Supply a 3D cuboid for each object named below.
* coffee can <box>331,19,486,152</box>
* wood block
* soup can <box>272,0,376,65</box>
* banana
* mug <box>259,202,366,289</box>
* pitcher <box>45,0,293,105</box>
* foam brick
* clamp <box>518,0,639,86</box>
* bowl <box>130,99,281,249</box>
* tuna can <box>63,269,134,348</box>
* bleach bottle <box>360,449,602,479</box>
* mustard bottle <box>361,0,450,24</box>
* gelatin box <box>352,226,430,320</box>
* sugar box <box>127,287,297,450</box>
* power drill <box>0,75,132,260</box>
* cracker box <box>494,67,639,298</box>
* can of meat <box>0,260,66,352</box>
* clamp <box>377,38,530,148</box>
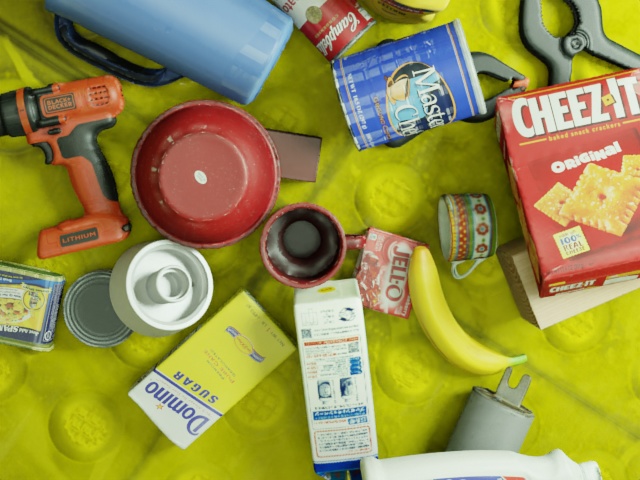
[{"bbox_3d":[0.093,-0.162,1.123,0.140,0.102,0.103,-17,96,9],"label":"coffee can"},{"bbox_3d":[0.312,0.013,1.187,0.206,0.090,0.091,-23,96,-1],"label":"wood block"},{"bbox_3d":[0.002,-0.251,1.158,0.068,0.068,0.102,-43,95,2],"label":"soup can"},{"bbox_3d":[0.150,0.093,1.202,0.069,0.037,0.197,-47,111,-8],"label":"banana"},{"bbox_3d":[-0.008,0.001,1.175,0.117,0.081,0.093,-4,96,-2],"label":"mug"},{"bbox_3d":[-0.160,-0.237,1.132,0.242,0.149,0.145,29,78,-8],"label":"pitcher"},{"bbox_3d":[-0.039,-0.095,1.179,0.078,0.053,0.051,9,95,-4],"label":"foam brick"},{"bbox_3d":[0.276,-0.208,1.190,0.164,0.036,0.210,-37,97,3],"label":"clamp"},{"bbox_3d":[-0.121,-0.067,1.120,0.162,0.055,0.162,0,96,-2],"label":"bowl"},{"bbox_3d":[-0.242,0.076,1.196,0.086,0.034,0.086,0,96,-3],"label":"tuna can"},{"bbox_3d":[0.174,0.264,1.142,0.250,0.068,0.102,-9,98,-2],"label":"bleach bottle"},{"bbox_3d":[0.088,-0.265,1.098,0.096,0.191,0.058,25,94,-5],"label":"mustard bottle"},{"bbox_3d":[0.077,0.037,1.208,0.073,0.030,0.089,17,95,-4],"label":"gelatin box"},{"bbox_3d":[-0.121,0.145,1.202,0.176,0.048,0.093,-43,96,1],"label":"sugar box"},{"bbox_3d":[-0.292,-0.077,1.167,0.184,0.057,0.187,-12,96,-2],"label":"power drill"},{"bbox_3d":[0.285,-0.062,1.114,0.164,0.072,0.214,-12,69,3],"label":"cracker box"},{"bbox_3d":[-0.338,0.070,1.180,0.102,0.057,0.084,12,93,-4],"label":"can of meat"},{"bbox_3d":[0.144,-0.158,1.189,0.171,0.039,0.120,5,102,4],"label":"clamp"}]
